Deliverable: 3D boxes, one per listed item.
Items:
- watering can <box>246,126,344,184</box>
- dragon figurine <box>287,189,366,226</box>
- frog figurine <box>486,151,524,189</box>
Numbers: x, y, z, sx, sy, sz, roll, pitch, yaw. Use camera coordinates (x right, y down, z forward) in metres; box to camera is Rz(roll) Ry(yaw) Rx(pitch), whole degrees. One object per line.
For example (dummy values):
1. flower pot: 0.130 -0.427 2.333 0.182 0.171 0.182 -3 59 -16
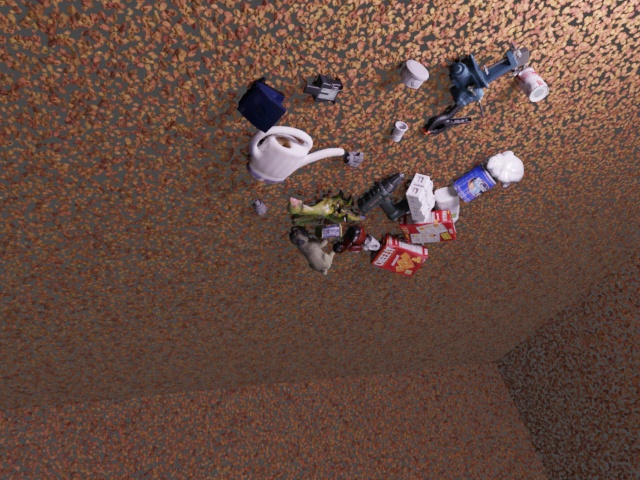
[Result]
1. watering can: -0.098 -0.272 1.710 0.346 0.106 0.220 10 -42 -40
2. dragon figurine: 0.006 -0.101 2.012 0.241 0.124 0.407 -11 -16 24
3. frog figurine: 0.719 -0.289 2.006 0.123 0.139 0.157 8 -20 42
